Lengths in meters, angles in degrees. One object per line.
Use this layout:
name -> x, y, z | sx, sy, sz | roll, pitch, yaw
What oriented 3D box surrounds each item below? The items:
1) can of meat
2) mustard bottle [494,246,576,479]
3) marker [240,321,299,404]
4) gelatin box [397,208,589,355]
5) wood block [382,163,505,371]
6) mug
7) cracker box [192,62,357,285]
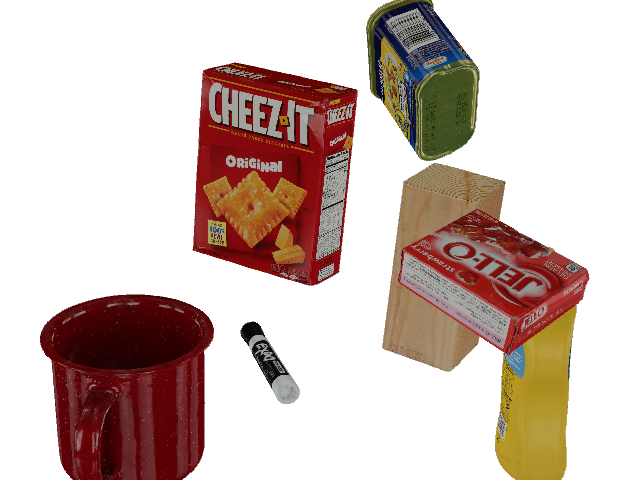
can of meat -> 0.080, -0.125, 0.828 | 0.057, 0.084, 0.102 | -22, -35, -10
mustard bottle -> 0.180, 0.098, 0.891 | 0.058, 0.192, 0.096 | 0, 16, 1
marker -> -0.043, 0.097, 0.874 | 0.020, 0.020, 0.121 | 0, 20, -19
gelatin box -> 0.104, 0.022, 0.644 | 0.073, 0.030, 0.089 | -27, 46, -37
wood block -> 0.139, 0.029, 1.209 | 0.090, 0.206, 0.090 | 18, 26, 25
mug -> -0.107, 0.090, 0.581 | 0.093, 0.081, 0.117 | 4, 23, 5
cracker box -> -0.055, -0.073, 1.174 | 0.164, 0.214, 0.072 | 17, 24, 27
